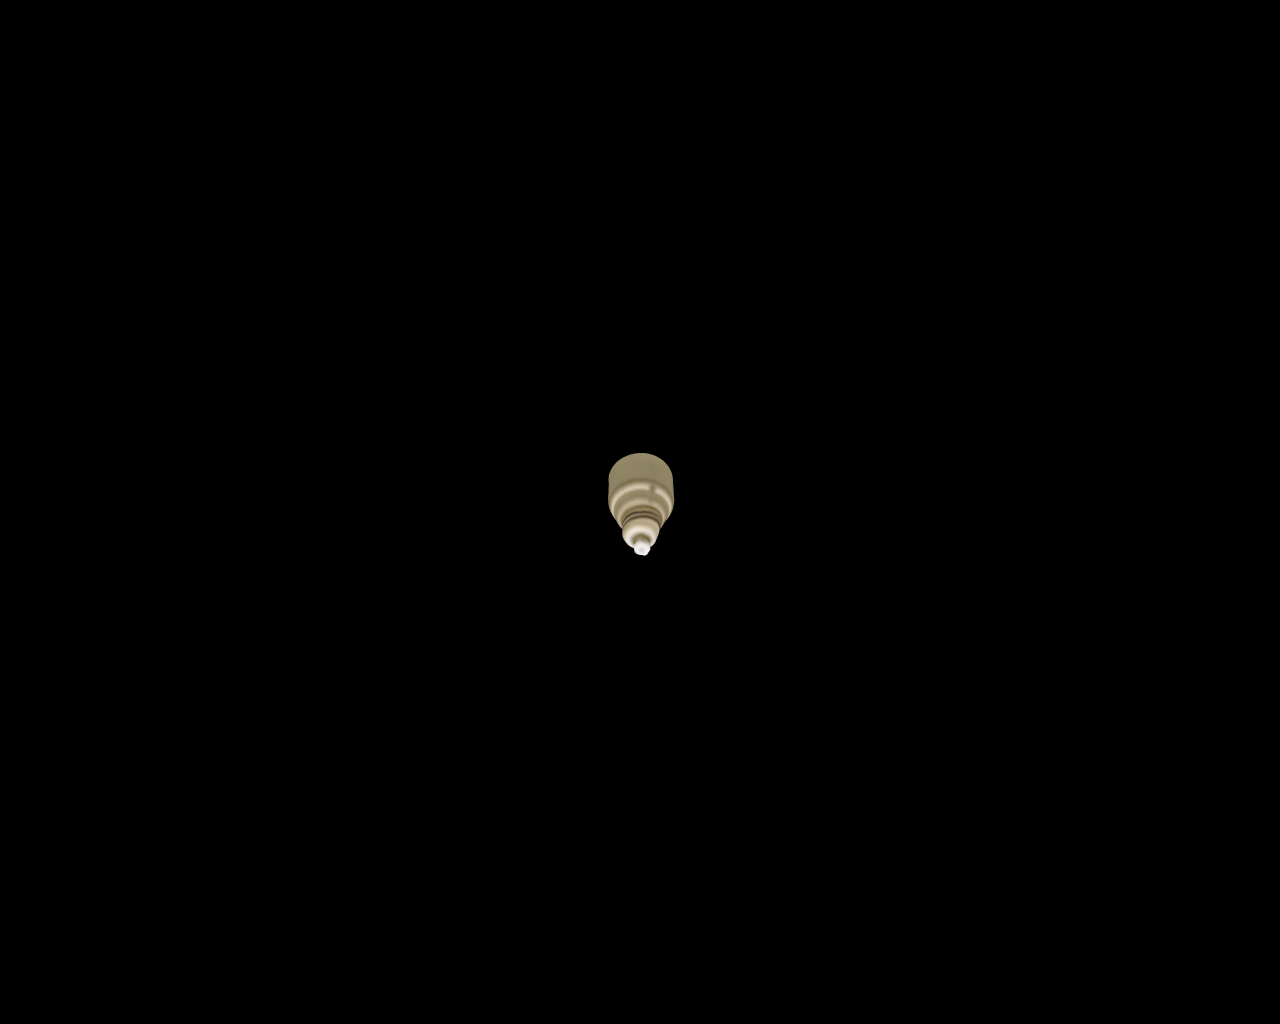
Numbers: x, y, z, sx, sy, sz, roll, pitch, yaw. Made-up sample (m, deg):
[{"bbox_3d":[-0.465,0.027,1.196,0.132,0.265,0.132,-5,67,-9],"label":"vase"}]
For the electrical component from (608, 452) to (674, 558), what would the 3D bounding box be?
[{"bbox_3d":[0.001,-0.003,0.650,0.040,0.040,0.078,0,39,0],"label":"electrical component"}]
